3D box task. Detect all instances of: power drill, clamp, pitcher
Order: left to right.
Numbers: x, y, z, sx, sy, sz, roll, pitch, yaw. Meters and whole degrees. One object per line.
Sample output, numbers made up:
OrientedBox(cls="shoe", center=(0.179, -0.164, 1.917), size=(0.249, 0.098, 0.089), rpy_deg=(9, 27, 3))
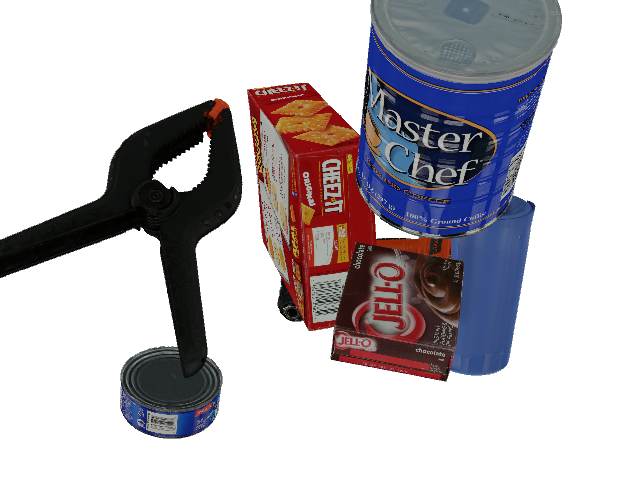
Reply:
OrientedBox(cls="clamp", center=(-0.106, -0.012, 0.729), size=(0.164, 0.209, 0.036), rpy_deg=(31, -32, 10))
OrientedBox(cls="power drill", center=(0.052, 0.034, 1.197), size=(0.188, 0.057, 0.184), rpy_deg=(1, 29, 11))
OrientedBox(cls="pitcher", center=(0.204, 0.058, 1.444), size=(0.149, 0.243, 0.145), rpy_deg=(4, 21, 6))

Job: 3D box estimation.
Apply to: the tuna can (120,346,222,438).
OrientedBox(cls="tuna can", center=(-0.127, 0.129, 0.907), size=(0.086, 0.034, 0.086), rpy_deg=(6, 31, -4))

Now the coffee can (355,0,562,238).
OrientedBox(cls="coffee can", center=(0.076, -0.083, 0.626), size=(0.103, 0.103, 0.140), rpy_deg=(0, -37, -2))

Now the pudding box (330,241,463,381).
OrientedBox(cls="pudding box", center=(0.060, 0.053, 0.820), size=(0.090, 0.039, 0.113), rpy_deg=(11, 34, 4))

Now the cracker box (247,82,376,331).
OrientedBox(cls="cracker box", center=(-0.009, -0.040, 0.979), size=(0.072, 0.164, 0.214), rpy_deg=(-9, 24, -11))
